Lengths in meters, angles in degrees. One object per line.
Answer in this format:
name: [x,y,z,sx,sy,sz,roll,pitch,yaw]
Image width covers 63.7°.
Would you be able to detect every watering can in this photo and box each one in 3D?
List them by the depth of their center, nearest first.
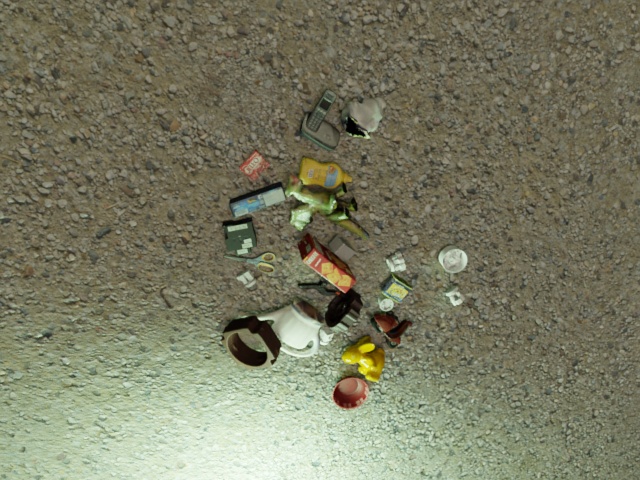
watering can: [-0.131,0.320,2.017,0.346,0.105,0.222,36,104,-10]

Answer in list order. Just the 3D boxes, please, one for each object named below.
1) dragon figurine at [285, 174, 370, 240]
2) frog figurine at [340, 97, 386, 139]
dragon figurine: [0.006,-0.095,1.894,0.241,0.125,0.402,-14,134,21]
frog figurine: [0.151,-0.441,1.802,0.137,0.121,0.162,35,66,-10]
